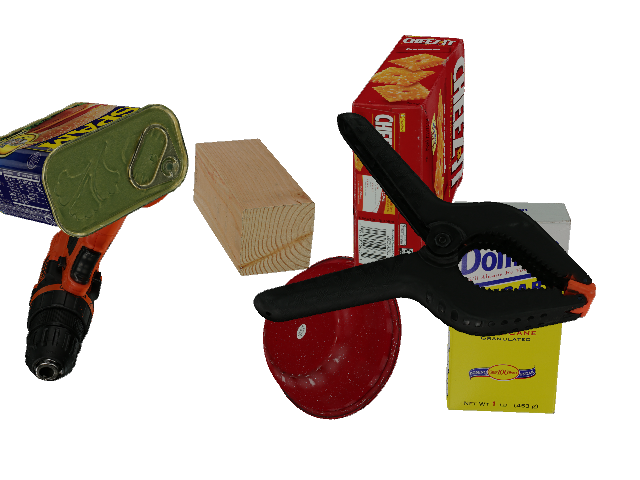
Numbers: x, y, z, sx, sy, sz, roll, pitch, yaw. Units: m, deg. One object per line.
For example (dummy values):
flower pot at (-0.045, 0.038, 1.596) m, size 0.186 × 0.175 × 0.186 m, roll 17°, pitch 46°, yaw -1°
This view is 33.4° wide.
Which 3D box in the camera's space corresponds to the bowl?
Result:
bowl at (-0.003, 0.090, 1.030) m, size 0.162 × 0.162 × 0.055 m, roll 0°, pitch -11°, yaw 39°

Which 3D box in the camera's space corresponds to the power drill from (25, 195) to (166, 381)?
power drill at (-0.184, 0.002, 0.872) m, size 0.057 × 0.188 × 0.184 m, roll 25°, pitch 28°, yaw -21°

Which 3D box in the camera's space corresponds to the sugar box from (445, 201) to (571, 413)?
sugar box at (0.153, 0.057, 0.884) m, size 0.093 × 0.176 × 0.048 m, roll 1°, pitch 24°, yaw 5°

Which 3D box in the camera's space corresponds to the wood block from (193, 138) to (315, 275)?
wood block at (-0.087, -0.046, 1.330) m, size 0.090 × 0.090 × 0.206 m, roll -6°, pitch 29°, yaw -21°

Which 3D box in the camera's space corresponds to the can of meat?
can of meat at (-0.149, -0.049, 0.667) m, size 0.084 × 0.057 × 0.101 m, roll 11°, pitch 33°, yaw 44°

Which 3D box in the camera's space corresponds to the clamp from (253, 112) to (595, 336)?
clamp at (0.070, 0.015, 0.696) m, size 0.210 × 0.164 × 0.036 m, roll 24°, pitch -24°, yaw 14°

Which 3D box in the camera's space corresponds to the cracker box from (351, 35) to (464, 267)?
cracker box at (0.089, -0.088, 1.016) m, size 0.072 × 0.164 × 0.213 m, roll 6°, pitch 28°, yaw 16°
